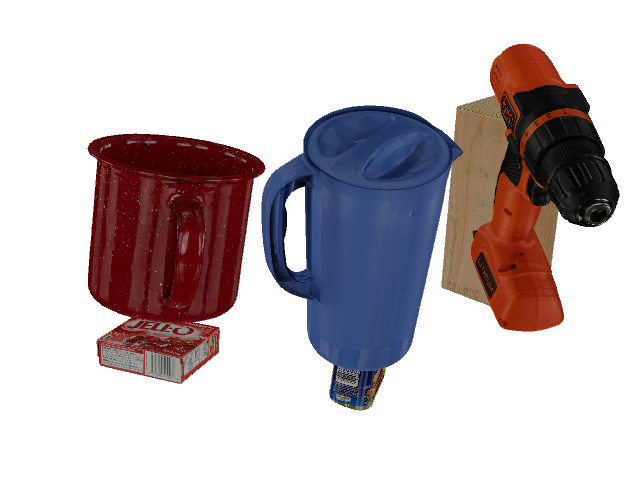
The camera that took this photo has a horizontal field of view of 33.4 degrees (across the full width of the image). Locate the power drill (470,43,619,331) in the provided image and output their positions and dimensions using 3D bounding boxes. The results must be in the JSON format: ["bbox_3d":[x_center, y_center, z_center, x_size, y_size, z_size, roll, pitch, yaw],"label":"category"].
[{"bbox_3d":[0.160,-0.024,0.778,0.057,0.188,0.184,-3,41,-6],"label":"power drill"}]

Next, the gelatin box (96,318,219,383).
[{"bbox_3d":[-0.148,0.096,0.978,0.089,0.030,0.073,10,20,21],"label":"gelatin box"}]

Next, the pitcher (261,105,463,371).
[{"bbox_3d":[0.035,0.007,1.004,0.149,0.243,0.144,16,40,15],"label":"pitcher"}]

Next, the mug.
[{"bbox_3d":[-0.077,-0.003,0.560,0.093,0.081,0.117,3,17,-20],"label":"mug"}]

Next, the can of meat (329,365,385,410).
[{"bbox_3d":[0.048,0.136,1.242,0.057,0.084,0.102,14,26,12],"label":"can of meat"}]

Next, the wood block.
[{"bbox_3d":[0.198,-0.042,1.145,0.090,0.206,0.090,21,28,37],"label":"wood block"}]
